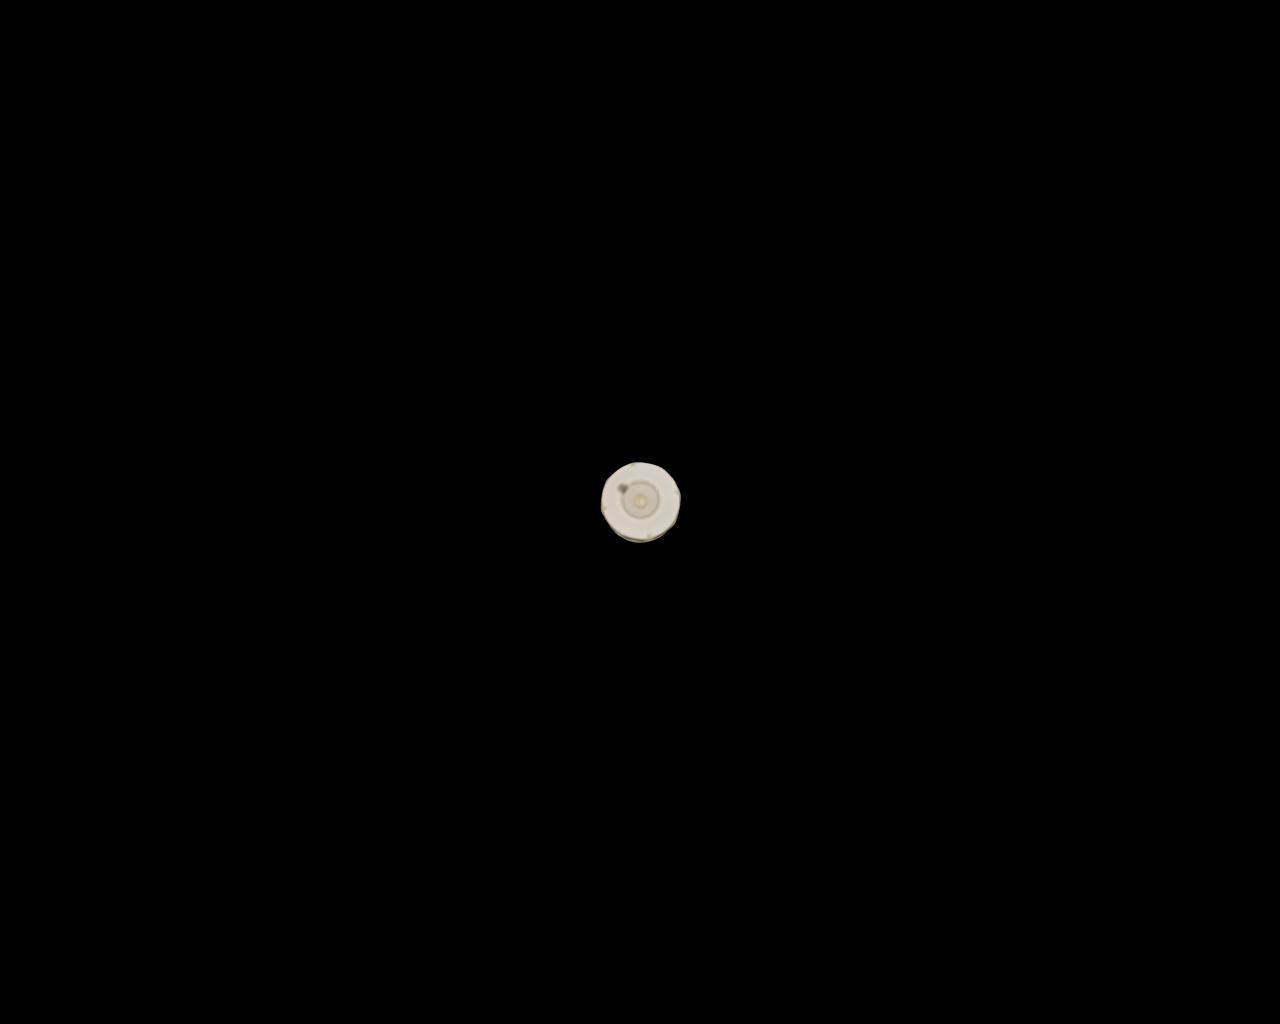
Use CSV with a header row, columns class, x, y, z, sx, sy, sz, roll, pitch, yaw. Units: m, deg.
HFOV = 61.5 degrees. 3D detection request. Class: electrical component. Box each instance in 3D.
class,x,y,z,sx,sy,sz,roll,pitch,yaw
electrical component,0.001,-0.003,0.650,0.048,0.048,0.062,0,-9,0
